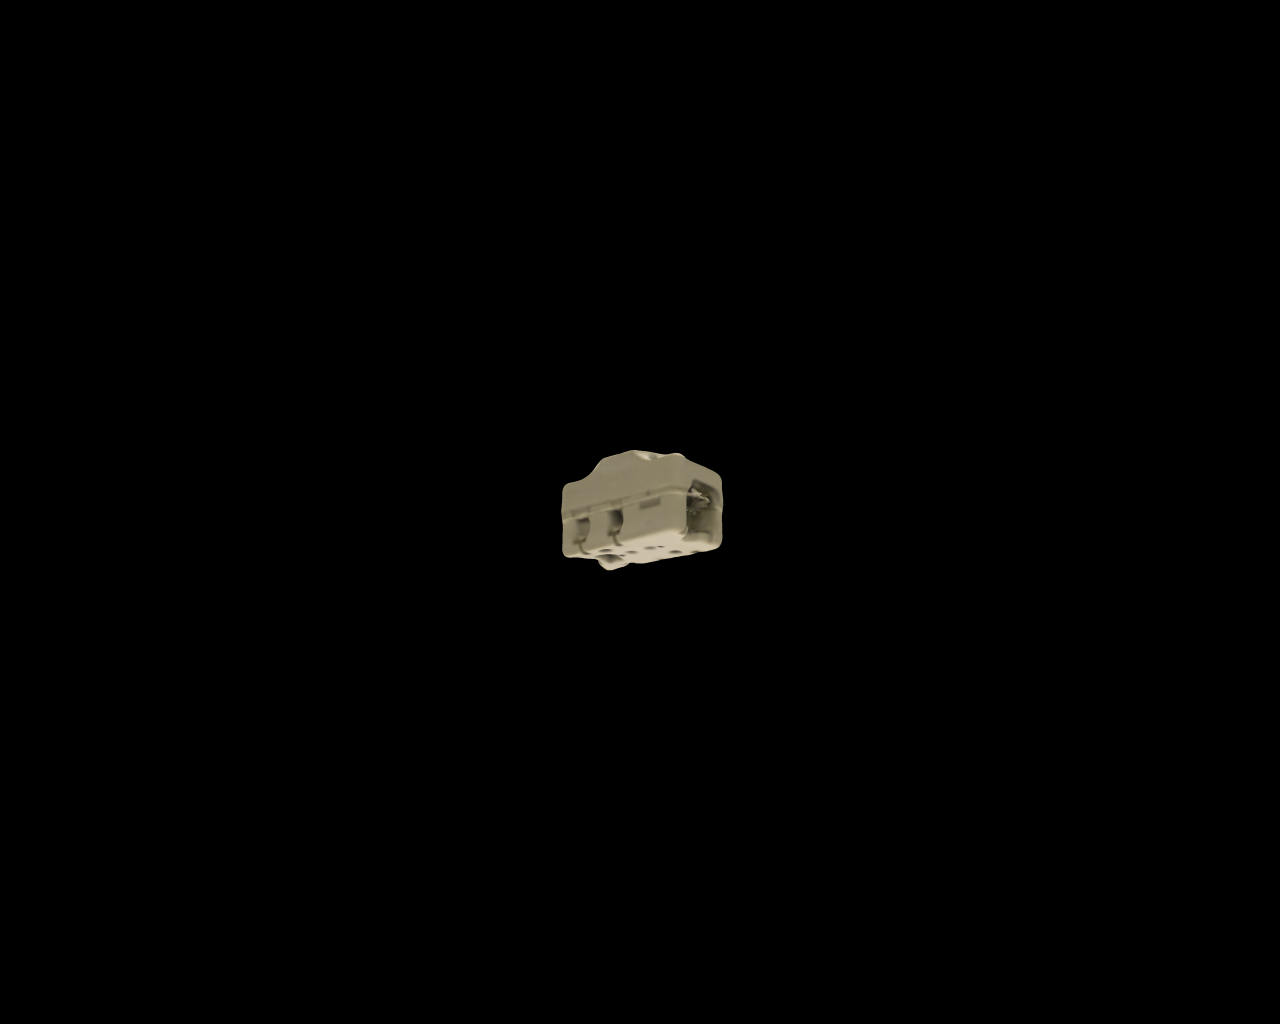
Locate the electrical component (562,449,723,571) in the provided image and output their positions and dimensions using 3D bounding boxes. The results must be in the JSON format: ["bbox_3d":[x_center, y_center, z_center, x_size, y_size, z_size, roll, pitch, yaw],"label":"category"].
[{"bbox_3d":[0.001,-0.003,0.650,0.089,0.056,0.050,-13,-22,36],"label":"electrical component"}]
